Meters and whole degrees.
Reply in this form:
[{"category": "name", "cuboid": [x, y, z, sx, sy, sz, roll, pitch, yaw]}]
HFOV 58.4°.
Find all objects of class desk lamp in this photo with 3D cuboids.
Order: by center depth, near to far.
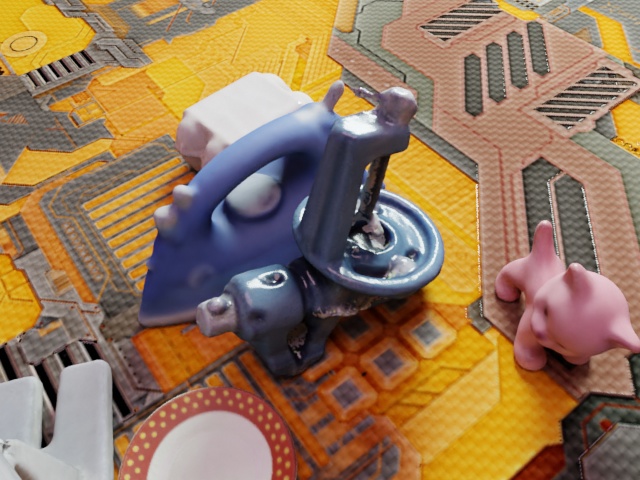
[{"category": "desk lamp", "cuboid": [-0.210, 0.130, 0.339, 0.118, 0.214, 0.203, -13, 52, -6]}]

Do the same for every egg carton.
[{"category": "egg carton", "cuboid": [-0.077, -0.119, 0.620, 0.150, 0.069, 0.107, -38, 58, -24]}]

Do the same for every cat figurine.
[{"category": "cat figurine", "cuboid": [0.188, 0.044, 0.442, 0.067, 0.118, 0.127, -6, 51, -1]}]

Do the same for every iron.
[{"category": "iron", "cuboid": [-0.064, -0.033, 0.505, 0.259, 0.141, 0.118, -36, 57, -22]}]

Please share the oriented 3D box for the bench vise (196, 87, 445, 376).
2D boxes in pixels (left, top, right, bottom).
[{"category": "bench vise", "cuboid": [0.013, 0.008, 0.417, 0.121, 0.220, 0.208, 34, 61, 27]}]
